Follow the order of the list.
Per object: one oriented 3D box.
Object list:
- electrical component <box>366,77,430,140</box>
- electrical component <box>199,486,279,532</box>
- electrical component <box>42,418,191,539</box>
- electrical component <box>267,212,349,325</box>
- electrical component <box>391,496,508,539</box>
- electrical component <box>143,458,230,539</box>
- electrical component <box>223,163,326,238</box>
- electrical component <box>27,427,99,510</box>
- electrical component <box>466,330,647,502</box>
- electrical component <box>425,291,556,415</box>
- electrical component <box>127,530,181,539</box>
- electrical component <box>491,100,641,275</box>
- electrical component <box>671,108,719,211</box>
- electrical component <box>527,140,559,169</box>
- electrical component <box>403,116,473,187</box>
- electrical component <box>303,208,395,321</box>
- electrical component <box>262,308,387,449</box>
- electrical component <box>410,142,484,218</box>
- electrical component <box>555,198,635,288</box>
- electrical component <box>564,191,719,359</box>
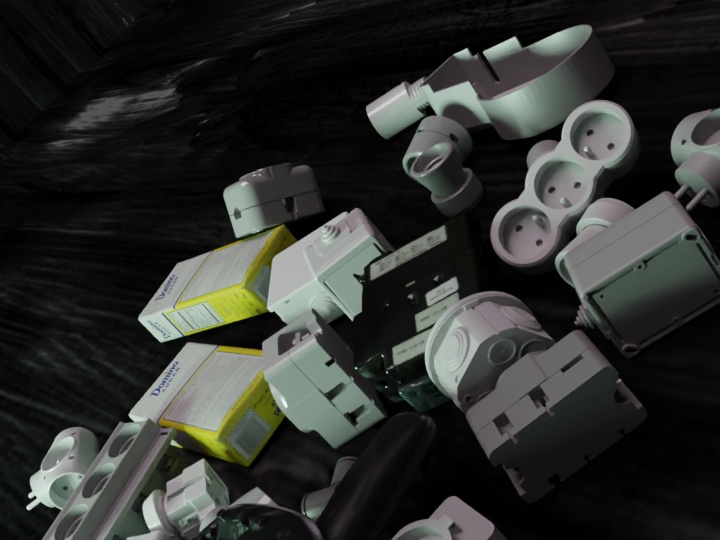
[{"bbox_3d":[0.052,-0.181,1.165,0.081,0.043,0.043,-30,28,20],"label":"electrical component"},{"bbox_3d":[-0.091,0.192,0.770,0.077,0.043,0.079,-47,26,-13],"label":"electrical component"},{"bbox_3d":[-0.198,0.191,0.892,0.079,0.063,0.121,-14,36,43],"label":"electrical component"},{"bbox_3d":[-0.033,0.006,0.979,0.100,0.048,0.099,-32,27,18],"label":"electrical component"},{"bbox_3d":[0.044,0.177,0.597,0.089,0.055,0.050,-46,26,-11],"label":"electrical component"},{"bbox_3d":[-0.135,0.185,0.839,0.055,0.048,0.066,-30,27,4],"label":"electrical component"},{"bbox_3d":[-0.090,-0.075,1.122,0.095,0.059,0.054,-17,1,-36],"label":"electrical component"},{"bbox_3d":[-0.286,0.198,1.022,0.079,0.044,0.077,-37,26,7],"label":"electrical component"},{"bbox_3d":[0.116,0.086,0.651,0.089,0.050,0.055,-38,26,5],"label":"electrical component"},{"bbox_3d":[0.087,0.059,0.701,0.080,0.080,0.051,-40,31,1],"label":"electrical component"},{"bbox_3d":[-0.159,0.231,0.799,0.081,0.042,0.063,-21,36,34],"label":"electrical component"},{"bbox_3d":[0.158,-0.057,0.808,0.052,0.074,0.138,38,96,23],"label":"electrical component"},{"bbox_3d":[0.242,-0.070,0.733,0.079,0.044,0.077,-45,26,-8],"label":"electrical component"},{"bbox_3d":[0.157,-0.080,0.869,0.044,0.044,0.065,-34,22,13],"label":"electrical component"},{"bbox_3d":[0.072,-0.109,1.015,0.055,0.055,0.047,-8,45,49],"label":"electrical component"},{"bbox_3d":[0.000,0.000,0.889,0.062,0.096,0.061,-38,30,6],"label":"electrical component"},{"bbox_3d":[-0.030,0.084,0.805,0.056,0.089,0.050,-34,26,12],"label":"electrical component"},{"bbox_3d":[0.078,-0.079,0.956,0.045,0.055,0.045,-32,27,18],"label":"electrical component"},{"bbox_3d":[0.168,-0.016,0.748,0.045,0.045,0.055,-2,45,52],"label":"electrical component"},{"bbox_3d":[0.176,0.004,0.684,0.096,0.061,0.061,-34,27,14],"label":"electrical component"}]
